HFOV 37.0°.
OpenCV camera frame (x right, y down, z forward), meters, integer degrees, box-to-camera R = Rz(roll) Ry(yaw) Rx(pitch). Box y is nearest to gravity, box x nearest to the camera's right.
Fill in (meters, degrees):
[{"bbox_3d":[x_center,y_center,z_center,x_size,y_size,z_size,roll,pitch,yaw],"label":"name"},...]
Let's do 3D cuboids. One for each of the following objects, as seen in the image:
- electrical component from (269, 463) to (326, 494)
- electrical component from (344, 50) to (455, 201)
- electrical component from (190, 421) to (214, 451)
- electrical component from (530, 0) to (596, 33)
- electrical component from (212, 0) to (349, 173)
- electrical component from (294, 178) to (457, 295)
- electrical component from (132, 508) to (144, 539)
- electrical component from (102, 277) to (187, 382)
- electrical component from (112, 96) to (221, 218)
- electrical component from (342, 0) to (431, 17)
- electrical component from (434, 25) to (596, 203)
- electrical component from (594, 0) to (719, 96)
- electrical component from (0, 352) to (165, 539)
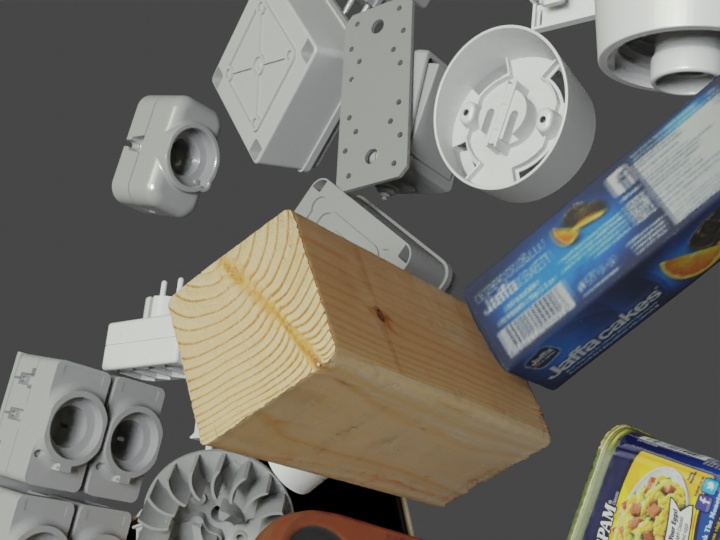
[{"bbox_3d":[-0.018,0.105,0.701,0.081,0.043,0.043,-41,52,19],"label":"electrical component"},{"bbox_3d":[0.034,-0.092,0.726,0.061,0.062,0.096,3,75,40],"label":"electrical component"},{"bbox_3d":[-0.080,0.098,0.755,0.064,0.042,0.081,-10,67,34],"label":"electrical component"},{"bbox_3d":[0.159,-0.202,0.670,0.121,0.063,0.078,-6,69,37],"label":"electrical component"},{"bbox_3d":[-0.053,-0.148,0.802,0.108,0.056,0.108,-57,45,33],"label":"electrical component"},{"bbox_3d":[0.000,0.000,0.720,0.113,0.057,0.078,41,100,41],"label":"electrical component"},{"bbox_3d":[-0.132,0.186,0.758,0.040,0.046,0.040,-17,61,35],"label":"electrical component"},{"bbox_3d":[-0.149,0.043,0.830,0.083,0.047,0.075,-9,67,36],"label":"electrical component"},{"bbox_3d":[-0.156,-0.094,0.885,0.059,0.054,0.095,8,78,41],"label":"electrical component"},{"bbox_3d":[0.010,-0.216,0.806,0.083,0.047,0.075,35,96,42],"label":"electrical component"},{"bbox_3d":[0.096,-0.094,0.675,0.099,0.064,0.099,-16,63,34],"label":"electrical component"},{"bbox_3d":[0.183,-0.131,0.595,0.108,0.108,0.060,-3,77,38],"label":"electrical component"},{"bbox_3d":[-0.220,0.166,0.798,0.060,0.105,0.186,3,75,40],"label":"electrical component"}]
